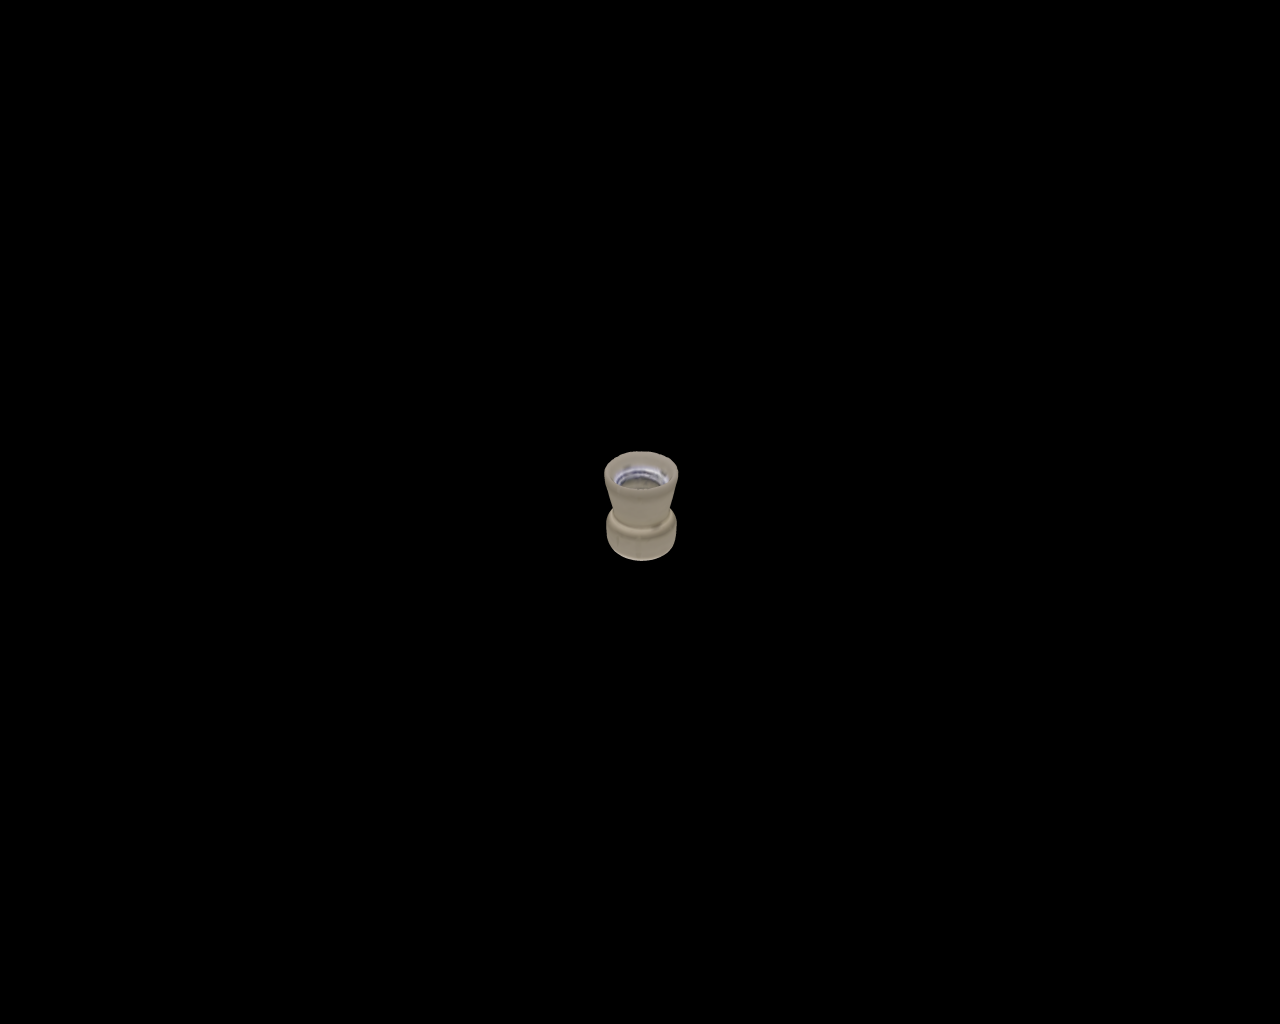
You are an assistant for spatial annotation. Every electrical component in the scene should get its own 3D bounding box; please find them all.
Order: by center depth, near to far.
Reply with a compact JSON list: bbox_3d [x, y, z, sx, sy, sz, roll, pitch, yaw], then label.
[{"bbox_3d":[0.001,-0.003,0.650,0.045,0.055,0.045,0,34,0],"label":"electrical component"}]
